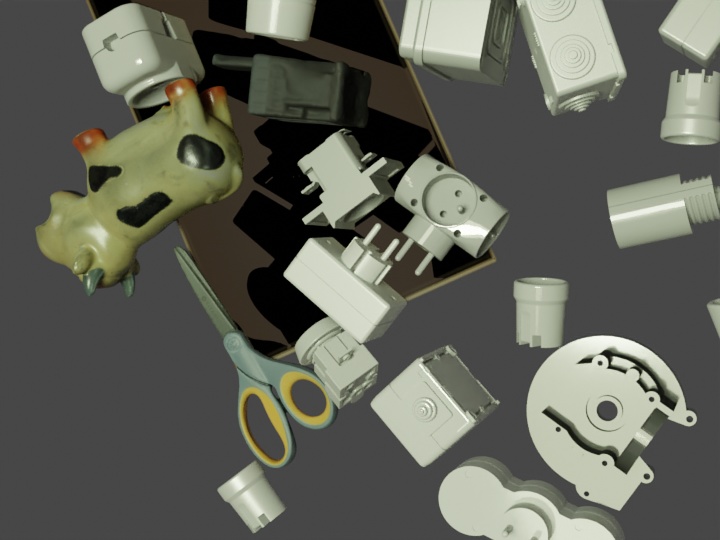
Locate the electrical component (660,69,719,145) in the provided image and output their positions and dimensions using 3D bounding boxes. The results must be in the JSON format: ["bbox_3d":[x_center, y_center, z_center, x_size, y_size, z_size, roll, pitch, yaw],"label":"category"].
[{"bbox_3d":[0.231,-0.113,0.746,0.040,0.040,0.046,5,88,20],"label":"electrical component"}]

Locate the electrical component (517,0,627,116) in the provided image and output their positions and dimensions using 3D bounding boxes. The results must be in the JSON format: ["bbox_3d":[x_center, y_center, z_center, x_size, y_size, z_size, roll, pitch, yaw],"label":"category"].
[{"bbox_3d":[0.144,-0.159,0.744,0.048,0.100,0.099,-18,86,7],"label":"electrical component"}]

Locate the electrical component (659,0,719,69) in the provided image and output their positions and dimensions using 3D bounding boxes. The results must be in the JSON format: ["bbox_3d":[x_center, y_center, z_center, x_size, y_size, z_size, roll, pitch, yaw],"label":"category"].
[{"bbox_3d":[0.255,-0.167,0.730,0.077,0.047,0.065,36,104,15],"label":"electrical component"}]

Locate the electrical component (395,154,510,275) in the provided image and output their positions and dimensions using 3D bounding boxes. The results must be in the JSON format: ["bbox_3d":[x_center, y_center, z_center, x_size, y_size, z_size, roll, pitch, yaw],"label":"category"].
[{"bbox_3d":[0.058,-0.034,0.804,0.077,0.044,0.079,37,91,15],"label":"electrical component"}]

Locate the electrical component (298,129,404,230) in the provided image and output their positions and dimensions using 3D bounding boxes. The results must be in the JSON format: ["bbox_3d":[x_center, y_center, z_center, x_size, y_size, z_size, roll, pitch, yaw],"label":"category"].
[{"bbox_3d":[-0.012,-0.070,0.834,0.081,0.042,0.063,-36,79,17],"label":"electrical component"}]

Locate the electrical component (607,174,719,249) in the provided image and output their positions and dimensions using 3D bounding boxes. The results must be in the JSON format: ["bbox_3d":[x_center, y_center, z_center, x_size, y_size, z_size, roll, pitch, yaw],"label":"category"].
[{"bbox_3d":[0.218,-0.044,0.751,0.081,0.043,0.043,-12,88,20],"label":"electrical component"}]

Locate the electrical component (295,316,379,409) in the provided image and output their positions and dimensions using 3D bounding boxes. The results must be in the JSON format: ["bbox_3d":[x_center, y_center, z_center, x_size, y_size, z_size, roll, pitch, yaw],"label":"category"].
[{"bbox_3d":[-0.018,0.070,0.836,0.048,0.066,0.055,-34,70,-17],"label":"electrical component"}]

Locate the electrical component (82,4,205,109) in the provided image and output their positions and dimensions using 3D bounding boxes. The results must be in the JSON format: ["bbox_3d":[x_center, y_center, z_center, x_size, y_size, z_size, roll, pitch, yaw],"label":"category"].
[{"bbox_3d":[-0.169,-0.168,0.857,0.054,0.095,0.059,-25,84,20],"label":"electrical component"}]

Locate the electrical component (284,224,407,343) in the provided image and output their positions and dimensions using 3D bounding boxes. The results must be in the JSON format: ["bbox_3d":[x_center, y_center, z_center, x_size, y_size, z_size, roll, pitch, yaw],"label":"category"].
[{"bbox_3d":[0.000,0.000,0.829,0.083,0.047,0.075,41,105,14],"label":"electrical component"}]

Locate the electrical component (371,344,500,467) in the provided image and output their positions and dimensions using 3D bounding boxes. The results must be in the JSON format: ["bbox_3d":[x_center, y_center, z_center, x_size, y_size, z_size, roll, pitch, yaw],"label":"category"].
[{"bbox_3d":[0.052,0.101,0.789,0.061,0.096,0.061,-44,79,17],"label":"electrical component"}]

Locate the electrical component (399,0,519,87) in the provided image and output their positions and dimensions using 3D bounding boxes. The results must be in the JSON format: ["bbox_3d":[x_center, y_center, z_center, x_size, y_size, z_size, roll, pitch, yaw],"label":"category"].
[{"bbox_3d":[0.073,-0.176,0.761,0.057,0.113,0.078,12,96,16],"label":"electrical component"}]

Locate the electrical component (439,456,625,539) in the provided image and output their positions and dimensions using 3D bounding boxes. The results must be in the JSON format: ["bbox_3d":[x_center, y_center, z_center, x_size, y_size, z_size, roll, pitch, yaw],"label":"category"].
[{"bbox_3d":[0.121,0.186,0.780,0.138,0.074,0.052,23,100,17],"label":"electrical component"}]

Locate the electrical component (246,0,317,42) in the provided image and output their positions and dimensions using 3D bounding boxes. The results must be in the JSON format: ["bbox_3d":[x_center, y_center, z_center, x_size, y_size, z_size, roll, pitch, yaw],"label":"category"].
[{"bbox_3d":[-0.062,-0.205,0.840,0.055,0.055,0.047,12,100,19],"label":"electrical component"}]

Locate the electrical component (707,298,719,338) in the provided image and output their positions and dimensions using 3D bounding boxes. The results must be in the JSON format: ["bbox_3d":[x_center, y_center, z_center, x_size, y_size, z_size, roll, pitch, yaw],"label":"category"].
[{"bbox_3d":[0.267,0.051,0.739,0.044,0.044,0.065,-10,94,20],"label":"electrical component"}]

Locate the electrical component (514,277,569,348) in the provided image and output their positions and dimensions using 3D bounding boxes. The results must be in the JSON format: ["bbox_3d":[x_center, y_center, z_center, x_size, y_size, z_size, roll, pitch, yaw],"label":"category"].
[{"bbox_3d":[0.132,0.031,0.788,0.040,0.040,0.046,3,98,20],"label":"electrical component"}]

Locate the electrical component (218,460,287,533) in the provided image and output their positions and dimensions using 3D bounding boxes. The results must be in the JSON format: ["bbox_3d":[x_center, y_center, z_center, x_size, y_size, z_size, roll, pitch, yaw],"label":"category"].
[{"bbox_3d":[-0.087,0.184,0.874,0.040,0.040,0.046,-39,85,17],"label":"electrical component"}]
